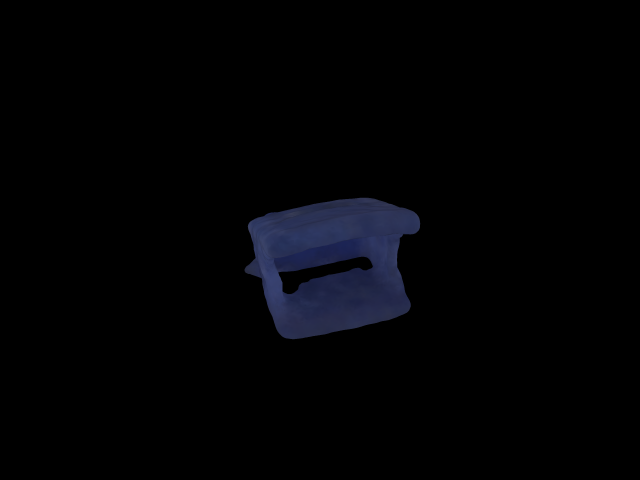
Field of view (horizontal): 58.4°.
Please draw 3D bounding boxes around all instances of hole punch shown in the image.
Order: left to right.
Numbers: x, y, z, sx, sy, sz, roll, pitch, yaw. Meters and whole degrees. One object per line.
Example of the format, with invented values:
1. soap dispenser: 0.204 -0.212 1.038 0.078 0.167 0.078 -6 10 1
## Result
1. hole punch: 0.004 0.001 0.400 0.109 0.091 0.101 -11 39 -14
